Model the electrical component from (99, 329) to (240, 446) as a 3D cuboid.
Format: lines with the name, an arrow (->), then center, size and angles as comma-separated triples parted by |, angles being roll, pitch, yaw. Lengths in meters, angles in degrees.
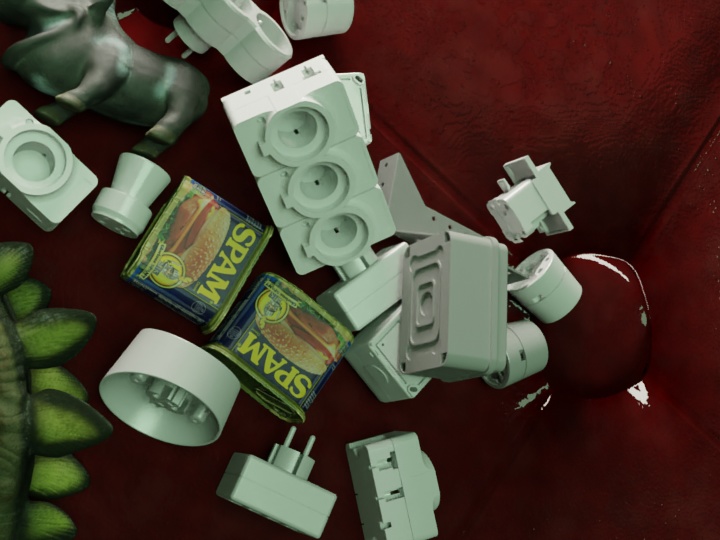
electrical component -> -0.145, 0.092, 0.829 | 0.099, 0.099, 0.064 | 36, 65, -16

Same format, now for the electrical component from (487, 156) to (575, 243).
electrical component -> 0.157, -0.062, 1.006 | 0.064, 0.042, 0.081 | -37, 98, -19

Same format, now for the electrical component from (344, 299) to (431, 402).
electrical component -> 0.040, 0.061, 0.933 | 0.096, 0.061, 0.061 | -44, 102, -29

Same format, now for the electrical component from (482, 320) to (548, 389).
electrical component -> 0.137, 0.075, 0.974 | 0.047, 0.055, 0.055 | -16, 90, -28

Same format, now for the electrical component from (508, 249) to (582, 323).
electrical component -> 0.172, 0.016, 0.996 | 0.047, 0.055, 0.055 | 45, 69, -16

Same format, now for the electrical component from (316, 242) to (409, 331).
electrical component -> 0.000, 0.000, 0.928 | 0.083, 0.047, 0.075 | -36, 98, -22

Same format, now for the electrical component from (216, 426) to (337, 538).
electrical component -> -0.061, 0.166, 0.881 | 0.083, 0.047, 0.075 | 29, 73, -18

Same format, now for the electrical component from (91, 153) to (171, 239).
electrical component -> -0.183, -0.059, 0.857 | 0.045, 0.045, 0.055 | 30, 73, -17

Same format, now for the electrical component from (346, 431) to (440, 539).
electrical component -> 0.030, 0.186, 0.916 | 0.056, 0.050, 0.089 | -11, 88, -24

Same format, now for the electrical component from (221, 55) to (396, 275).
electrical component -> -0.038, -0.080, 0.862 | 0.089, 0.061, 0.150 | -24, 126, -3

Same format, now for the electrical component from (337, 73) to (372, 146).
electrical component -> -0.045, -0.130, 0.920 | 0.096, 0.061, 0.061 | -6, 87, -15

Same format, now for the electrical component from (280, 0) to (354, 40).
electrical component -> -0.037, -0.230, 0.936 | 0.047, 0.055, 0.055 | -11, 88, -28

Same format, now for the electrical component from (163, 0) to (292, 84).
electrical component -> -0.129, -0.205, 0.891 | 0.138, 0.074, 0.052 | 43, 25, -26

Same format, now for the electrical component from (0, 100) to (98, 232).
electrical component -> -0.252, -0.079, 0.823 | 0.089, 0.056, 0.050 | 45, 69, -12

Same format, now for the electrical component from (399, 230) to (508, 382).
electrical component -> 0.077, 0.031, 0.878 | 0.057, 0.078, 0.113 | 10, 74, -26
